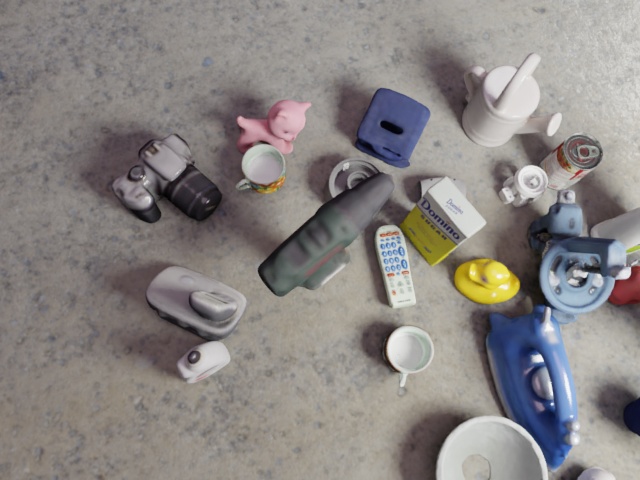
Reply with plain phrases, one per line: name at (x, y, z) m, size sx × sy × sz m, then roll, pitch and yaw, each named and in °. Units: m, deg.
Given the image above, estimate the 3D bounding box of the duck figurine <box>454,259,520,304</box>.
duck figurine at (0.280, 0.062, 0.933) m, size 0.104 × 0.086 × 0.077 m, roll 13°, pitch 74°, yaw -1°

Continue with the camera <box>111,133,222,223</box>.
camera at (-0.239, -0.086, 0.927) m, size 0.136 × 0.101 × 0.143 m, roll 40°, pitch 76°, yaw 7°

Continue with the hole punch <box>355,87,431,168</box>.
hole punch at (0.125, -0.192, 0.988) m, size 0.108 × 0.091 × 0.101 m, roll 25°, pitch 75°, yaw 3°

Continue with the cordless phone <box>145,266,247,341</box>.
cordless phone at (-0.188, 0.083, 0.841) m, size 0.147 × 0.185 × 0.094 m, roll 21°, pitch 74°, yaw 2°

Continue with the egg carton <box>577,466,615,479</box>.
egg carton at (0.411, 0.422, 0.854) m, size 0.107 × 0.069 × 0.150 m, roll 35°, pitch 75°, yaw 6°

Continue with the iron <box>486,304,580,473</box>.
iron at (0.345, 0.224, 0.865) m, size 0.118 × 0.141 × 0.258 m, roll -10°, pitch 76°, yaw -7°

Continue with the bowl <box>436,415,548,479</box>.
bowl at (0.247, 0.349, 0.859) m, size 0.167 × 0.074 × 0.167 m, roll 1°, pitch 75°, yaw -4°

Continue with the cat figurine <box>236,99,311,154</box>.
cat figurine at (-0.079, -0.196, 0.960) m, size 0.128 × 0.117 × 0.067 m, roll -2°, pitch 75°, yaw -5°

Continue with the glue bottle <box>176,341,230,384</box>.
glue bottle at (-0.173, 0.174, 0.824) m, size 0.078 × 0.173 × 0.037 m, roll -33°, pitch 79°, yaw -12°

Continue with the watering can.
watering can at (0.322, -0.239, 0.962) m, size 0.173 × 0.194 × 0.101 m, roll 19°, pitch 74°, yaw 1°

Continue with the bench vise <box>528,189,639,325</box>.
bench vise at (0.390, 0.017, 0.884) m, size 0.121 × 0.219 × 0.207 m, roll -16°, pitch 76°, yaw -8°

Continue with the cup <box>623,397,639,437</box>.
cup at (0.522, 0.290, 0.885) m, size 0.092 × 0.095 × 0.118 m, roll -13°, pitch 76°, yaw -7°

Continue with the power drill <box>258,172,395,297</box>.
power drill at (0.008, 0.003, 0.865) m, size 0.230 × 0.208 × 0.075 m, roll -40°, pitch 81°, yaw -13°

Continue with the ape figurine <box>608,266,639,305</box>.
ape figurine at (0.517, 0.069, 0.946) m, size 0.076 × 0.092 × 0.078 m, roll -27°, pitch 78°, yaw -10°
